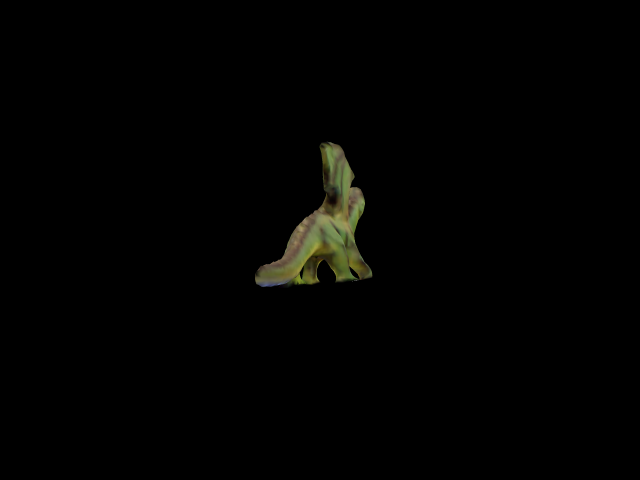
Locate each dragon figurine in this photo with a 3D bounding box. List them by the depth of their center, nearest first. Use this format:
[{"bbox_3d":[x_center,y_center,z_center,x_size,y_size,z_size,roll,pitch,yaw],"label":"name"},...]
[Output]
[{"bbox_3d":[0.003,-0.043,0.850,0.122,0.244,0.409,-2,-5,20],"label":"dragon figurine"}]
